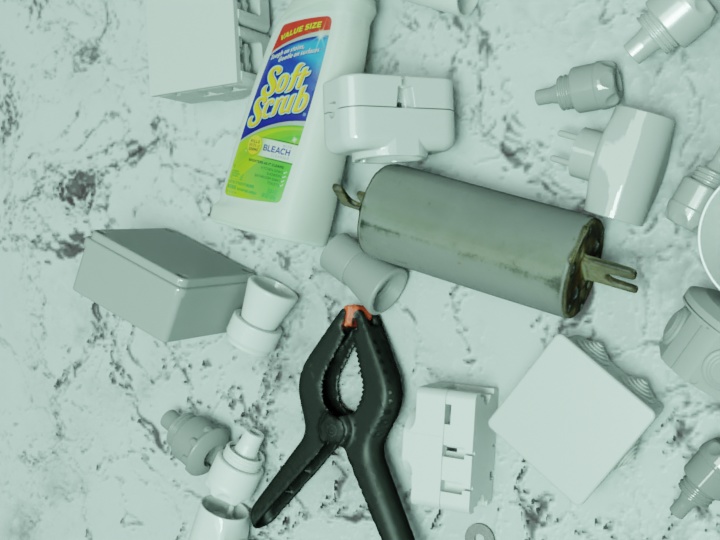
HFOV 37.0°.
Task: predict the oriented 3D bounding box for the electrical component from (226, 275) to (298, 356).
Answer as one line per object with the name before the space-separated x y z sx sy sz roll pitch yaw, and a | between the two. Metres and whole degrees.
electrical component | -0.083 0.038 0.898 0.045 0.045 0.055 31 104 23

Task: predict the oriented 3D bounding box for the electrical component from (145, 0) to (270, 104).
electrical component | -0.127 -0.222 0.908 0.089 0.062 0.150 -4 89 27

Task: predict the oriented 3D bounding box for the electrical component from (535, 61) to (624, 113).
electrical component | 0.157 -0.130 0.779 0.061 0.035 0.035 -7 87 29

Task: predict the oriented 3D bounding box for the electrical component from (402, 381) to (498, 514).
electrical component | 0.068 0.133 0.818 0.056 0.050 0.089 4 92 27

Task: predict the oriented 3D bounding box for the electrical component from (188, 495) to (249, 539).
electrical component | -0.112 0.244 0.914 0.079 0.043 0.077 25 103 28

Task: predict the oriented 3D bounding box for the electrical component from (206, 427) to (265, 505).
electrical component | -0.101 0.163 0.910 0.043 0.043 0.062 31 103 24

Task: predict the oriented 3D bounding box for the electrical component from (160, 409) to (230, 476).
electrical component | -0.147 0.145 0.934 0.062 0.048 0.048 33 105 30

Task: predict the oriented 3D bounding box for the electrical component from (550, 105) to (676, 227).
electrical component | 0.175 -0.079 0.766 0.079 0.043 0.077 20 99 26

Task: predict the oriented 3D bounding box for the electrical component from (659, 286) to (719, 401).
electrical component | 0.242 0.050 0.713 0.080 0.080 0.051 38 112 22

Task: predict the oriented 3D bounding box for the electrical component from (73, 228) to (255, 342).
electrical component | -0.163 0.010 0.904 0.109 0.109 0.056 26 105 25

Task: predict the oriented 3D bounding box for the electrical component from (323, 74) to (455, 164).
electrical component | 0.022 -0.113 0.814 0.054 0.095 0.059 -3 89 64

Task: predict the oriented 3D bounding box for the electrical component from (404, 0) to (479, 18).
electrical component | 0.050 -0.226 0.828 0.081 0.043 0.043 22 101 25

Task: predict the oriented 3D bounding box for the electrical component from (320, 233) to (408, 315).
electrical component | 0.000 0.000 0.858 0.065 0.044 0.044 38 107 27

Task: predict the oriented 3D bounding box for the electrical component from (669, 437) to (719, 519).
electrical component | 0.237 0.146 0.741 0.035 0.035 0.061 42 110 20

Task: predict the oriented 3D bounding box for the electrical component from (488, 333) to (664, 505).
electrical component | 0.157 0.104 0.774 0.100 0.048 0.099 42 108 21

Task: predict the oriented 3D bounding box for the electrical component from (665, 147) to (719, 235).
electrical component | 0.238 -0.056 0.739 0.035 0.035 0.061 32 102 23

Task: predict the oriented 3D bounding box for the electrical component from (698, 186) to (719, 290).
electrical component | 0.279 -0.019 0.698 0.099 0.064 0.099 -3 86 40

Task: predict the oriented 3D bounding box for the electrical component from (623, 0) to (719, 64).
electrical component | 0.213 -0.170 0.746 0.062 0.043 0.043 -41 73 22
